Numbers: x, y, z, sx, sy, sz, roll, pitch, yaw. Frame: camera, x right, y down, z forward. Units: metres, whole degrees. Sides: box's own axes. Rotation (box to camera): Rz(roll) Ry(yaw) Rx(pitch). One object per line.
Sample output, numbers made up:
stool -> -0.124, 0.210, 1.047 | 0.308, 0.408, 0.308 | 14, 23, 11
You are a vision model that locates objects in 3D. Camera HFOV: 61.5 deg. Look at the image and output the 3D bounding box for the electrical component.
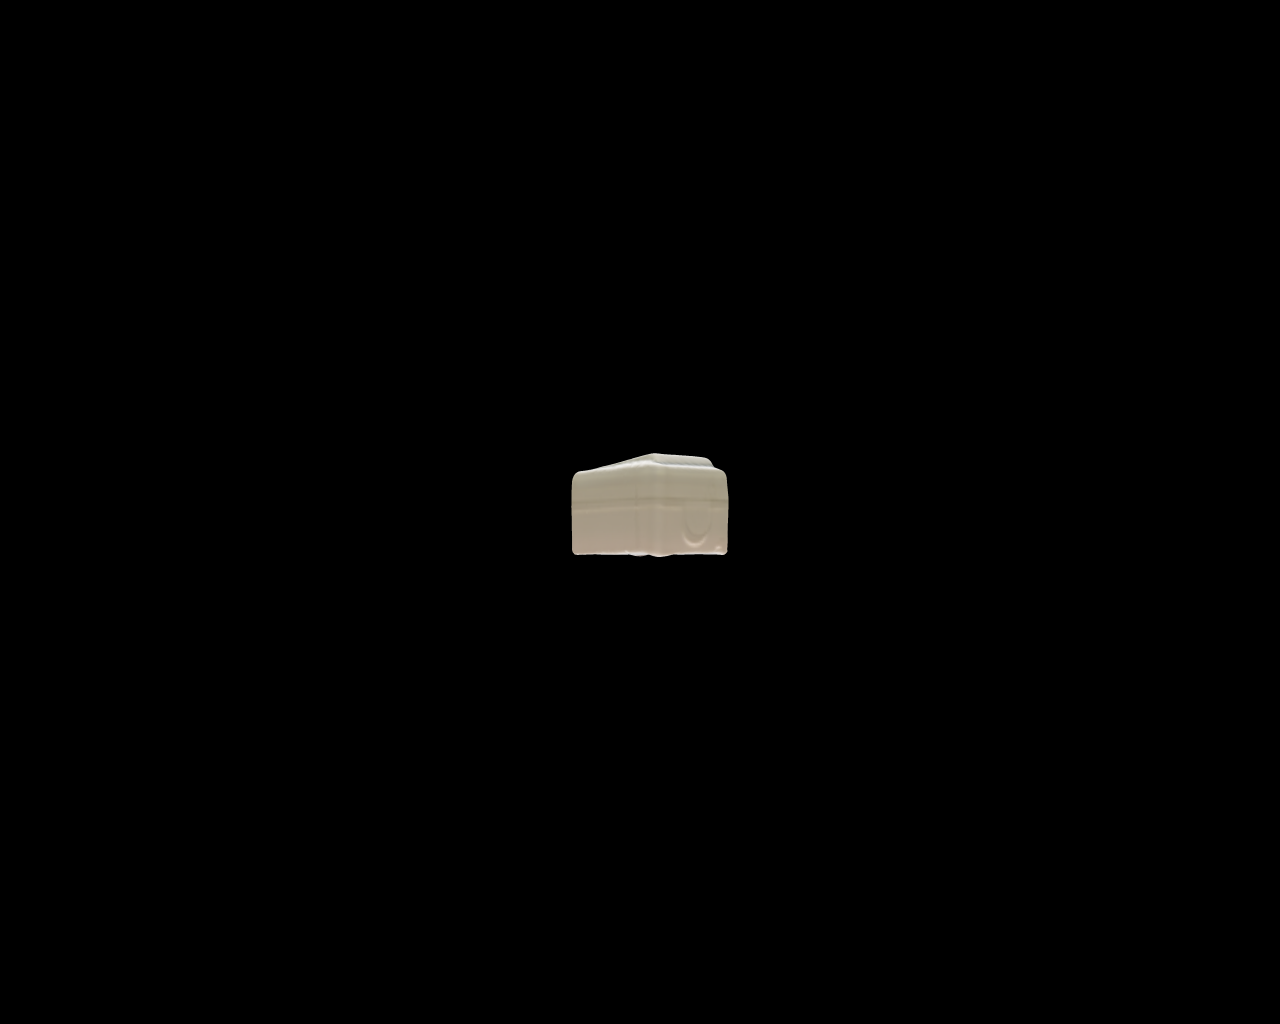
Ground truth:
electrical component -> 0.001, -0.003, 0.650 | 0.062, 0.061, 0.096 | 2, -3, -43
